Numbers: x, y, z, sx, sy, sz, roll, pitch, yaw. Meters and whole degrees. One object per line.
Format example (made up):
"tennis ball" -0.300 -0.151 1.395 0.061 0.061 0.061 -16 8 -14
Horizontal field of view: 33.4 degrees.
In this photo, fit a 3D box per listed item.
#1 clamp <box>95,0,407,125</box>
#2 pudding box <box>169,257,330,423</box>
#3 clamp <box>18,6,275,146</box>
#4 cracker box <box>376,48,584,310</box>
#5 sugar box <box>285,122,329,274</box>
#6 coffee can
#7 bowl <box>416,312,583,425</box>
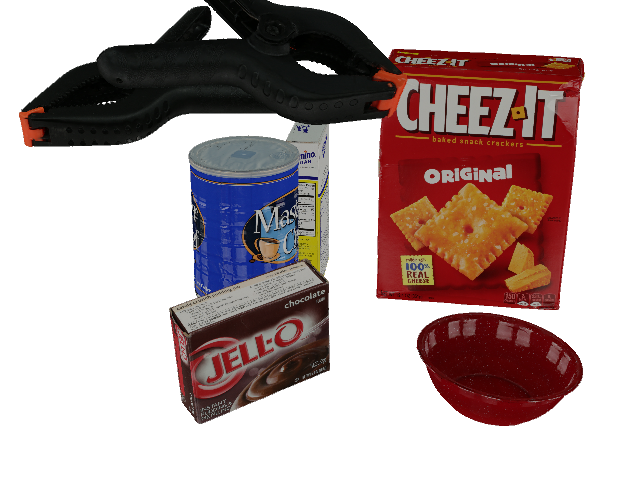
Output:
"clamp" -0.039 -0.105 0.613 0.171 0.120 0.039 26 -29 8
"pudding box" -0.049 0.072 0.769 0.113 0.090 0.039 -22 44 -23
"clamp" -0.121 -0.112 0.807 0.209 0.036 0.165 -29 47 -31
"cracker box" 0.134 -0.050 0.922 0.164 0.214 0.072 4 23 9
"sugar box" -0.015 -0.045 1.243 0.048 0.176 0.093 1 22 7
"coffee can" -0.071 -0.017 1.011 0.103 0.140 0.103 0 23 0
"bowl" 0.172 0.133 1.047 0.162 0.055 0.162 5 26 -2
